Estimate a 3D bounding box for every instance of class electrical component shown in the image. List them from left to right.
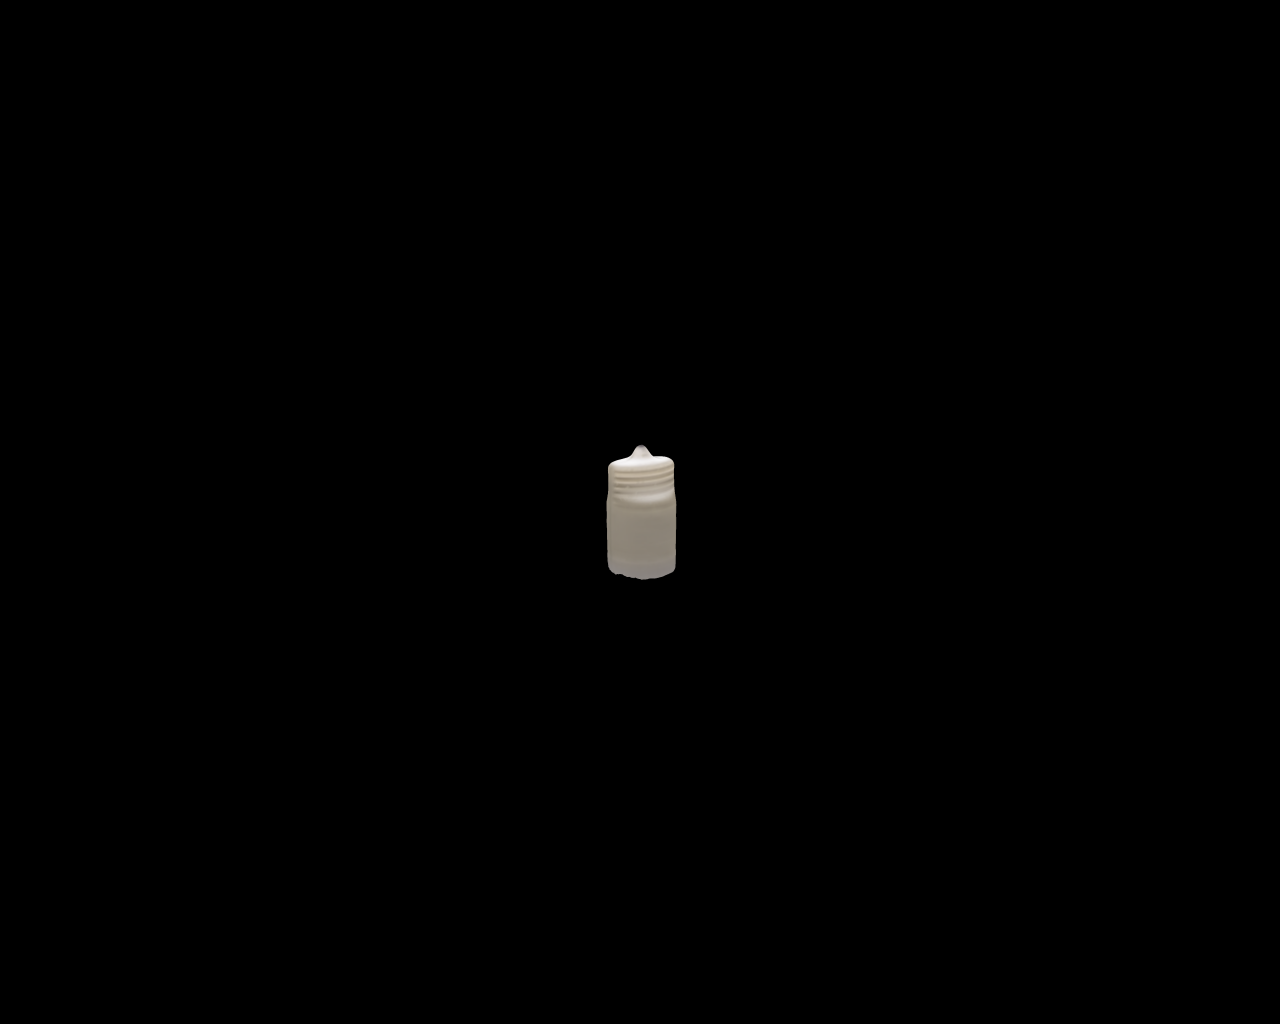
[{"bbox_3d":[0.001,-0.003,0.650,0.043,0.080,0.043,0,16,0],"label":"electrical component"}]
